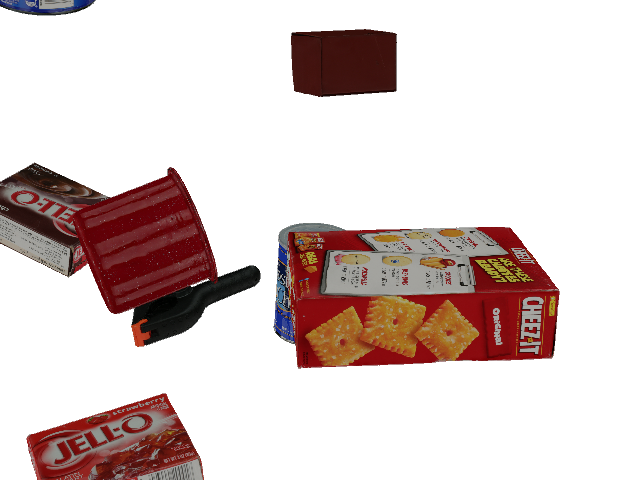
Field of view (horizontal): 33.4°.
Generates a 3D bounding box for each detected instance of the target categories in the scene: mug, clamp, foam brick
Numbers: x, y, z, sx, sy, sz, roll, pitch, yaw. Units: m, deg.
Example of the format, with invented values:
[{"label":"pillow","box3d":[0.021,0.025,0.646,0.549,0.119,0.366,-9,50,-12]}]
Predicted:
[{"label":"mug","box3d":[-0.135,0.000,0.796,0.081,0.093,0.117,-22,22,-13]},{"label":"clamp","box3d":[-0.148,0.067,1.225,0.120,0.039,0.171,-2,31,27]},{"label":"foam brick","box3d":[0.021,-0.153,0.918,0.078,0.051,0.053,-8,18,-28]}]

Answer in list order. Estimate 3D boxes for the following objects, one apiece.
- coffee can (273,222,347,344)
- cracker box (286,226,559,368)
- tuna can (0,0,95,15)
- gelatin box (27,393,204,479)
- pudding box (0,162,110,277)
[{"label":"coffee can","box3d":[-0.010,0.059,1.454,0.103,0.140,0.103,3,24,-2]},{"label":"cracker box","box3d":[0.080,0.047,0.932,0.213,0.072,0.164,-1,20,-4]},{"label":"tuna can","box3d":[-0.207,-0.200,0.792,0.086,0.034,0.086,6,36,-5]},{"label":"gelatin box","box3d":[-0.121,0.130,0.625,0.089,0.030,0.073,-15,27,-18]},{"label":"pudding box","box3d":[-0.243,-0.020,0.961,0.113,0.039,0.089,22,31,16]}]
